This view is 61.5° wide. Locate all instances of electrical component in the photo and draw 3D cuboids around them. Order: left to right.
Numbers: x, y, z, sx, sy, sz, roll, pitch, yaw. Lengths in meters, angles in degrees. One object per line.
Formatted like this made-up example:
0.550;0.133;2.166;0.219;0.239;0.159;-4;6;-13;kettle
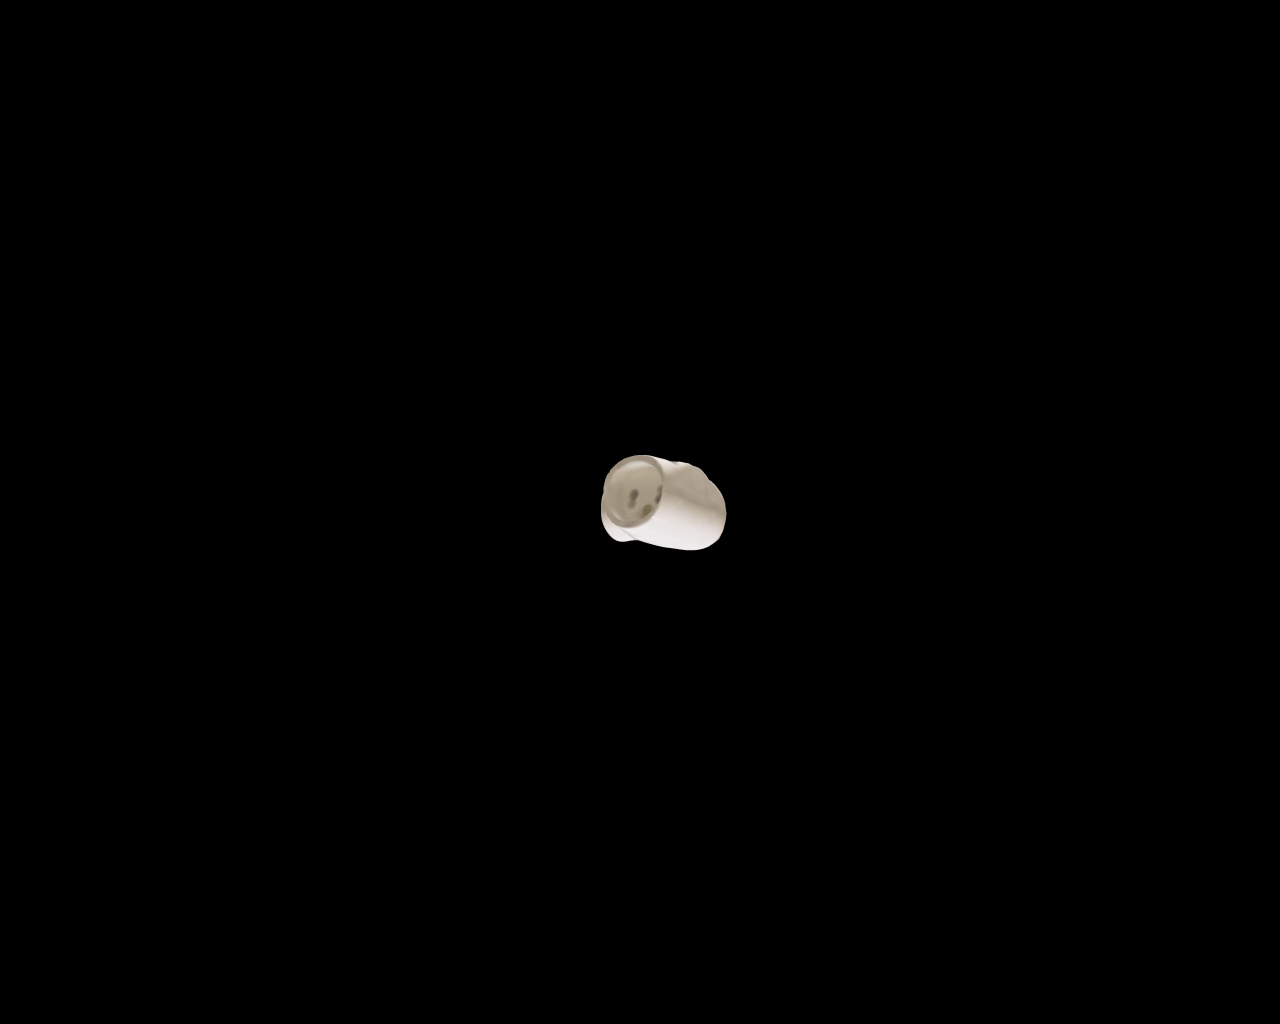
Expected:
0.001;-0.003;0.650;0.079;0.044;0.077;-8;-16;31;electrical component
